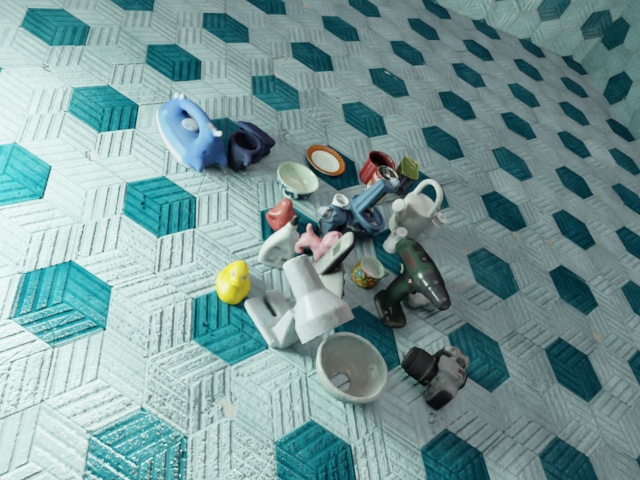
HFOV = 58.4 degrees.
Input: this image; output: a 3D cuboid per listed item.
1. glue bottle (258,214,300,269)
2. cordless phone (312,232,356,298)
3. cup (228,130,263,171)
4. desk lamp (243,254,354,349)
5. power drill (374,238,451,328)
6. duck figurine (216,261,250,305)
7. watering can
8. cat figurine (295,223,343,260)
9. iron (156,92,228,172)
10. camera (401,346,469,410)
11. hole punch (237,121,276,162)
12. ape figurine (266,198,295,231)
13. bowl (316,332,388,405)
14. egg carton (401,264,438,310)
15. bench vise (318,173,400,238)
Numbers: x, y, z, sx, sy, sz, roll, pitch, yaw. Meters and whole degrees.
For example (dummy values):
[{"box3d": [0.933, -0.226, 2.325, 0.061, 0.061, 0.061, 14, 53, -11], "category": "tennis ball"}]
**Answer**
[{"box3d": [-0.083, 0.000, 1.342, 0.078, 0.173, 0.037, 17, 44, -17], "category": "glue bottle"}, {"box3d": [0.027, 0.075, 1.329, 0.094, 0.185, 0.147, 16, 44, -18], "category": "cordless phone"}, {"box3d": [-0.207, -0.222, 1.532, 0.092, 0.095, 0.117, 6, 48, -27], "category": "cup"}, {"box3d": [-0.045, 0.143, 1.200, 0.118, 0.213, 0.203, -19, 63, -41], "category": "desk lamp"}, {"box3d": [0.219, 0.119, 1.388, 0.076, 0.208, 0.229, 5, 49, -27], "category": "power drill"}, {"box3d": [-0.183, 0.080, 1.270, 0.078, 0.086, 0.104, 20, 43, -14], "category": "duck figurine"}, {"box3d": [0.278, -0.088, 1.630, 0.101, 0.194, 0.173, 46, 43, 14], "category": "watering can"}, {"box3d": [0.013, 0.005, 1.437, 0.128, 0.117, 0.067, 33, 42, 0], "category": "cat figurine"}, {"box3d": [-0.340, -0.302, 1.491, 0.119, 0.141, 0.258, -25, 66, -43], "category": "iron"}, {"box3d": [0.269, 0.294, 1.335, 0.137, 0.100, 0.143, 35, 42, 2], "category": "camera"}, {"box3d": [-0.184, -0.291, 1.614, 0.108, 0.091, 0.101, 38, 42, 6], "category": "hole punch"}, {"box3d": [-0.094, -0.070, 1.461, 0.078, 0.092, 0.076, 10, 47, -24], "category": "ape figurine"}, {"box3d": [0.058, 0.287, 1.232, 0.168, 0.074, 0.167, 17, 44, -17], "category": "bowl"}, {"box3d": [0.271, 0.115, 1.528, 0.107, 0.069, 0.150, 11, 46, -23], "category": "egg carton"}, {"box3d": [0.108, -0.077, 1.496, 0.208, 0.219, 0.121, -17, 61, -40], "category": "bench vise"}]
